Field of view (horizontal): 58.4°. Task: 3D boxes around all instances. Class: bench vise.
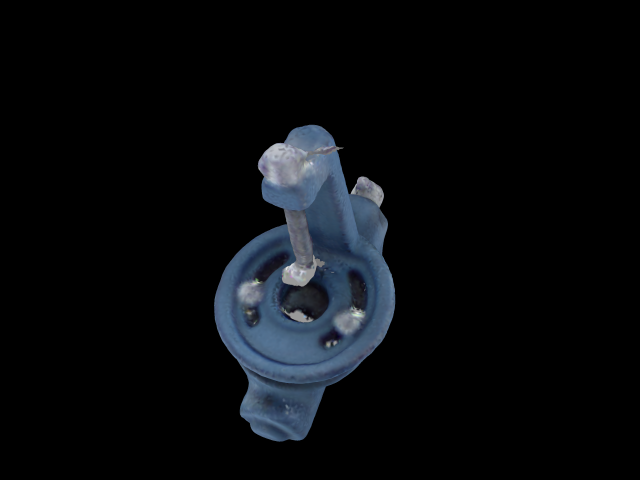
[{"bbox_3d":[-0.008,0.001,0.401,0.121,0.220,0.207,2,40,3],"label":"bench vise"}]
